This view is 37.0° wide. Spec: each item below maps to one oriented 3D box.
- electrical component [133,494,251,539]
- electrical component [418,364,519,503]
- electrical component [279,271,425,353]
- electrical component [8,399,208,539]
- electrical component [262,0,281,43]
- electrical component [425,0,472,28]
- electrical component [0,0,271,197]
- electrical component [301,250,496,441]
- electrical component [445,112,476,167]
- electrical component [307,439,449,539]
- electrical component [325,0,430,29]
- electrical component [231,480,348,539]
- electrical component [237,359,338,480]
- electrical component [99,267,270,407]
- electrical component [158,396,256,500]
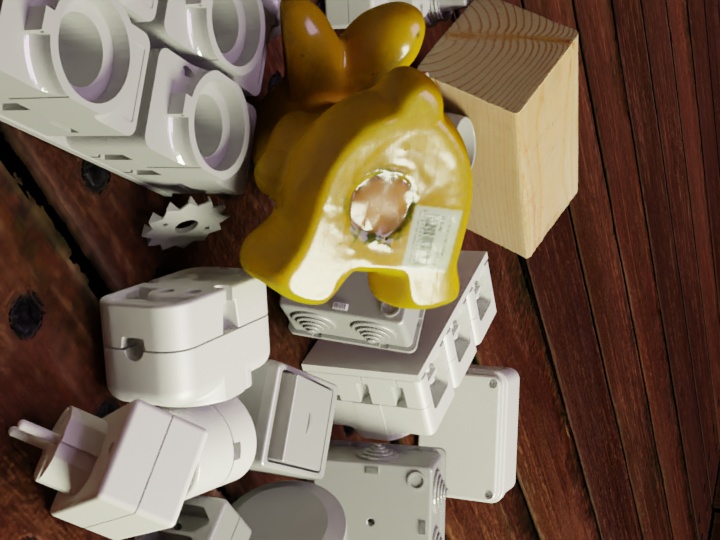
[{"bbox_3d":[-0.093,0.177,0.591,0.075,0.047,0.083,64,38,-45],"label":"electrical component"},{"bbox_3d":[0.093,0.139,0.935,0.057,0.078,0.113,-2,94,-67],"label":"electrical component"},{"bbox_3d":[0.000,0.000,0.707,0.048,0.100,0.099,67,34,-64],"label":"electrical component"},{"bbox_3d":[-0.125,0.087,0.498,0.076,0.083,0.047,28,62,-20],"label":"electrical component"},{"bbox_3d":[-0.060,-0.153,0.629,0.062,0.048,0.048,-29,119,-68],"label":"electrical component"},{"bbox_3d":[0.055,-0.210,0.836,0.043,0.062,0.043,-12,104,-63],"label":"electrical component"},{"bbox_3d":[-0.113,-0.110,0.506,0.186,0.060,0.105,26,69,-62],"label":"electrical component"},{"bbox_3d":[0.034,0.051,0.790,0.150,0.089,0.061,-55,140,-47],"label":"electrical component"},{"bbox_3d":[0.040,-0.108,0.799,0.043,0.077,0.079,-52,137,-49],"label":"electrical component"},{"bbox_3d":[0.012,0.169,0.751,0.048,0.100,0.099,-16,107,-76],"label":"electrical component"},{"bbox_3d":[0.026,-0.197,0.763,0.083,0.076,0.047,-25,115,-61],"label":"electrical component"},{"bbox_3d":[-0.045,0.172,0.655,0.080,0.080,0.051,-58,147,-45],"label":"electrical component"},{"bbox_3d":[-0.051,0.092,0.652,0.096,0.061,0.061,33,63,-61],"label":"electrical component"},{"bbox_3d":[-0.091,0.036,0.574,0.095,0.054,0.059,-24,114,-61],"label":"electrical component"},{"bbox_3d":[-0.092,0.095,0.579,0.047,0.055,0.055,-15,106,-59],"label":"electrical component"}]
